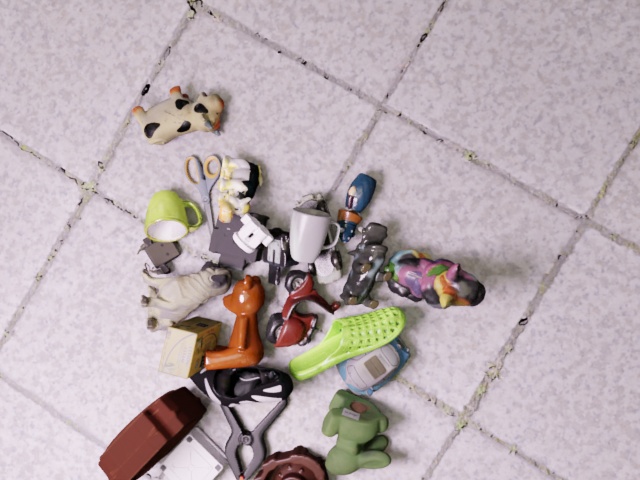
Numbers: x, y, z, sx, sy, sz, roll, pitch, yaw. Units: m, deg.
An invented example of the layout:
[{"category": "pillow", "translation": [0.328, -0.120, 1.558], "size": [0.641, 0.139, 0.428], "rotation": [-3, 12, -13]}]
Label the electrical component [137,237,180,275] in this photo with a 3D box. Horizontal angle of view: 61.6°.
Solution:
[{"category": "electrical component", "translation": [-0.369, 0.030, 1.231], "size": [0.078, 0.045, 0.102], "rotation": [-38, 88, -24]}]

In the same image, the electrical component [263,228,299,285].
[{"category": "electrical component", "translation": [-0.085, 0.036, 1.179], "size": [0.075, 0.048, 0.119], "rotation": [9, 105, 39]}]

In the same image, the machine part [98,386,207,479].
[{"category": "machine part", "translation": [-0.353, 0.413, 1.142], "size": [0.087, 0.201, 0.201], "rotation": [44, 94, 8]}]

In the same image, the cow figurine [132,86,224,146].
[{"category": "cow figurine", "translation": [-0.306, -0.272, 1.206], "size": [0.195, 0.085, 0.127], "rotation": [-24, 81, 3]}]

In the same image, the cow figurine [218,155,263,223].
[{"category": "cow figurine", "translation": [-0.174, -0.104, 1.168], "size": [0.098, 0.068, 0.167], "rotation": [7, 54, -13]}]

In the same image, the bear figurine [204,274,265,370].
[{"category": "bear figurine", "translation": [-0.182, 0.175, 1.167], "size": [0.132, 0.120, 0.195], "rotation": [-5, 88, 4]}]

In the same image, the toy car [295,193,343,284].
[{"category": "toy car", "translation": [-0.002, -0.004, 1.184], "size": [0.074, 0.056, 0.201], "rotation": [-16, 86, 13]}]

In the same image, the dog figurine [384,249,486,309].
[{"category": "dog figurine", "translation": [0.225, 0.081, 1.077], "size": [0.192, 0.219, 0.108], "rotation": [19, 88, 5]}]

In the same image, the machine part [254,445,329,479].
[{"category": "machine part", "translation": [-0.057, 0.545, 1.182], "size": [0.179, 0.056, 0.179], "rotation": [0, 90, 7]}]

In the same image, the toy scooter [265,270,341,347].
[{"category": "toy scooter", "translation": [-0.033, 0.162, 1.175], "size": [0.135, 0.075, 0.183], "rotation": [19, 100, -15]}]

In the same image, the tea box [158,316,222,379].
[{"category": "tea box", "translation": [-0.275, 0.225, 1.152], "size": [0.068, 0.169, 0.098], "rotation": [12, 93, 6]}]

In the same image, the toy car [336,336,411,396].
[{"category": "toy car", "translation": [0.115, 0.266, 1.144], "size": [0.162, 0.103, 0.109], "rotation": [-34, 87, 7]}]

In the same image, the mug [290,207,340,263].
[{"category": "mug", "translation": [-0.016, -0.007, 1.125], "size": [0.109, 0.081, 0.107], "rotation": [8, 104, -24]}]

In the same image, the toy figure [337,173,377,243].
[{"category": "toy figure", "translation": [0.075, -0.068, 1.174], "size": [0.064, 0.058, 0.154], "rotation": [25, 89, -17]}]

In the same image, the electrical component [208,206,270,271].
[{"category": "electrical component", "translation": [-0.182, -0.001, 1.202], "size": [0.115, 0.058, 0.134], "rotation": [11, 90, 8]}]

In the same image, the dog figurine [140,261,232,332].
[{"category": "dog figurine", "translation": [-0.288, 0.132, 1.192], "size": [0.191, 0.172, 0.121], "rotation": [-5, 58, -11]}]

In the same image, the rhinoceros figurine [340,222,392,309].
[{"category": "rhinoceros figurine", "translation": [0.101, 0.056, 1.151], "size": [0.073, 0.112, 0.190], "rotation": [12, 105, -19]}]

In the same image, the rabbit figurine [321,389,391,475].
[{"category": "rabbit figurine", "translation": [0.074, 0.430, 1.158], "size": [0.159, 0.121, 0.170], "rotation": [15, 109, -1]}]

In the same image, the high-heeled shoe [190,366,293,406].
[{"category": "high-heeled shoe", "translation": [-0.177, 0.295, 1.143], "size": [0.249, 0.145, 0.086], "rotation": [10, 55, 7]}]
